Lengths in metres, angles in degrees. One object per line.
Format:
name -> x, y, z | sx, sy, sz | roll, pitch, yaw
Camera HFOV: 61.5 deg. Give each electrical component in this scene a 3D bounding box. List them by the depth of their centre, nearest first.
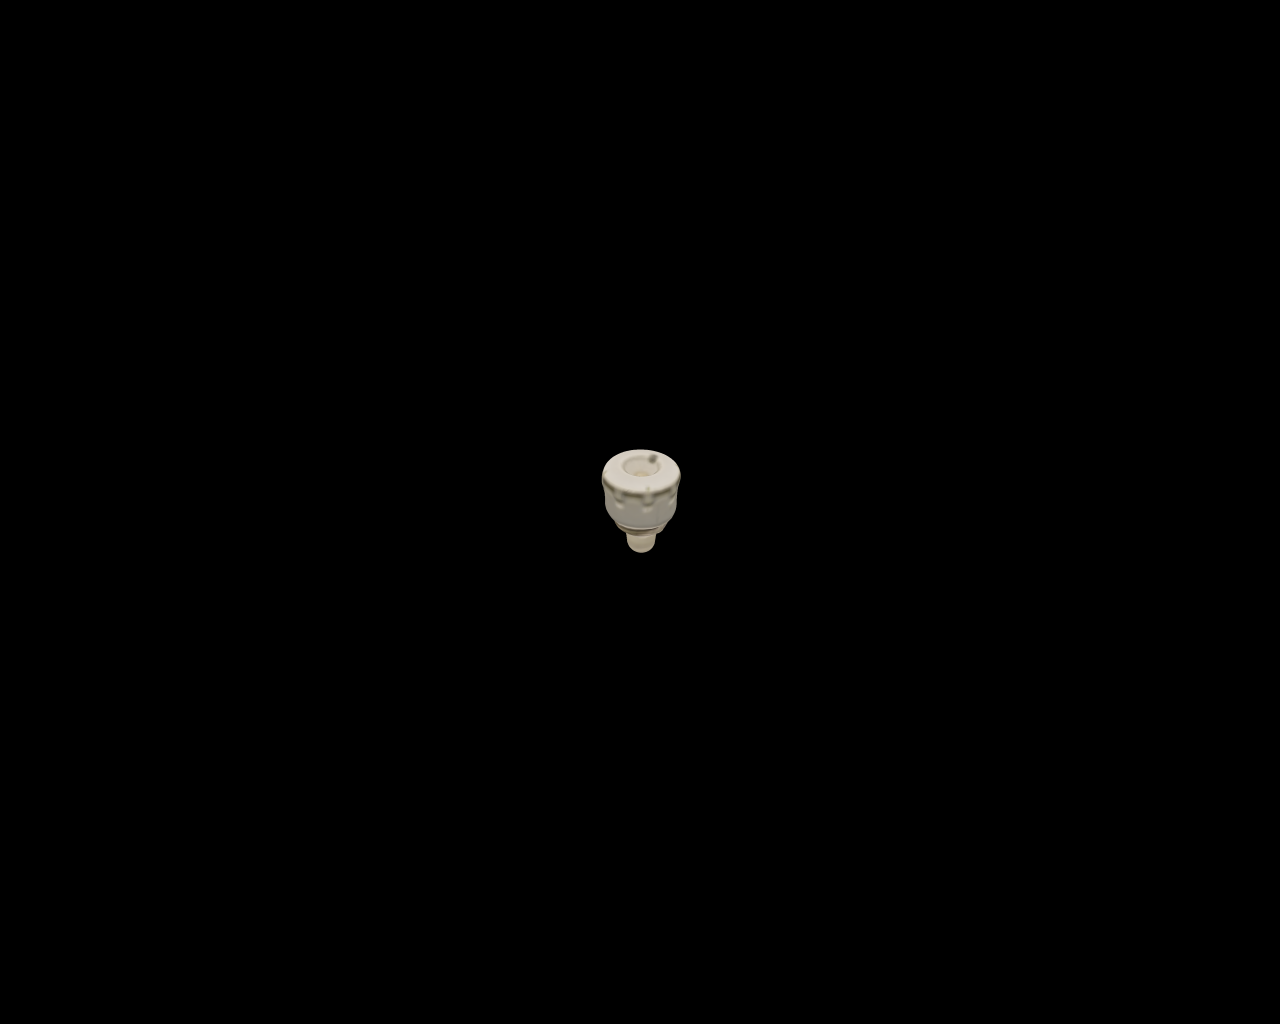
electrical component -> 0.001, -0.003, 0.650 | 0.048, 0.062, 0.048 | 0, 34, 0
